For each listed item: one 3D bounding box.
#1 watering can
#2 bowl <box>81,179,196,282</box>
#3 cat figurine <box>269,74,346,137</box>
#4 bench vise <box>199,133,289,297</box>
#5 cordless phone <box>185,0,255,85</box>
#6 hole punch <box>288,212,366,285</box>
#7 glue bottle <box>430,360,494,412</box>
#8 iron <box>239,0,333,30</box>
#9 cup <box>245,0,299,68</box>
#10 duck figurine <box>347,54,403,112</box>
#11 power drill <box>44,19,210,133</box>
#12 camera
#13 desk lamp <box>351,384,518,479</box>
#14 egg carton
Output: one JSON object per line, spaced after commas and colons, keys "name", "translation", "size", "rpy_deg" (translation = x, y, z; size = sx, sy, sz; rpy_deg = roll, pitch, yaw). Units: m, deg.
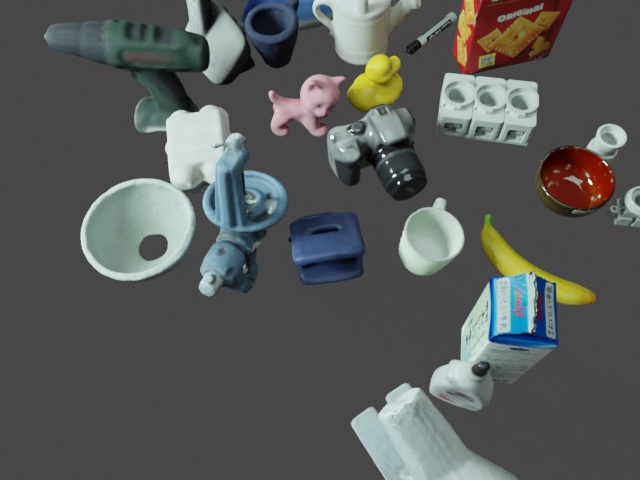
{"name": "watering can", "translation": [0.078, -0.401, 0.964], "size": [0.173, 0.194, 0.101], "rpy_deg": [-18, 65, -6]}
{"name": "bowl", "translation": [-0.263, -0.005, 0.861], "size": [0.167, 0.075, 0.167], "rpy_deg": [-1, 65, 2]}
{"name": "cat figurine", "translation": [-0.021, -0.227, 0.929], "size": [0.127, 0.118, 0.067], "rpy_deg": [-1, 65, 3]}
{"name": "bench vise", "translation": [-0.107, -0.030, 0.785], "size": [0.121, 0.220, 0.207], "rpy_deg": [-1, 65, 3]}
{"name": "cordless phone", "translation": [-0.184, -0.370, 0.966], "size": [0.094, 0.185, 0.147], "rpy_deg": [-35, 68, -13]}
{"name": "hole punch", "translation": [0.008, 0.003, 0.836], "size": [0.108, 0.091, 0.101], "rpy_deg": [-9, 65, -2]}
{"name": "glue bottle", "translation": [0.182, 0.172, 0.703], "size": [0.078, 0.173, 0.037], "rpy_deg": [15, 67, 10]}
{"name": "iron", "translation": [-0.032, -0.470, 1.030], "size": [0.258, 0.141, 0.118], "rpy_deg": [-20, 66, -7]}
{"name": "cup", "translation": [-0.072, -0.361, 1.006], "size": [0.091, 0.095, 0.118], "rpy_deg": [30, 70, 16]}
{"name": "duck figurine", "translation": [0.093, -0.270, 0.962], "size": [0.105, 0.086, 0.077], "rpy_deg": [-31, 67, -11]}
{"name": "power drill", "translation": [-0.280, -0.261, 0.907], "size": [0.229, 0.208, 0.075], "rpy_deg": [-3, 65, 1]}
{"name": "camera", "translation": [0.097, -0.130, 0.888], "size": [0.143, 0.101, 0.136], "rpy_deg": [-21, 66, -7]}
{"name": "desk lamp", "translation": [0.125, 0.255, 0.645], "size": [0.118, 0.214, 0.203], "rpy_deg": [-33, 68, -12]}
{"name": "egg carton", "translation": [-0.194, -0.148, 0.927], "size": [0.107, 0.069, 0.150], "rpy_deg": [-11, 65, -2]}
